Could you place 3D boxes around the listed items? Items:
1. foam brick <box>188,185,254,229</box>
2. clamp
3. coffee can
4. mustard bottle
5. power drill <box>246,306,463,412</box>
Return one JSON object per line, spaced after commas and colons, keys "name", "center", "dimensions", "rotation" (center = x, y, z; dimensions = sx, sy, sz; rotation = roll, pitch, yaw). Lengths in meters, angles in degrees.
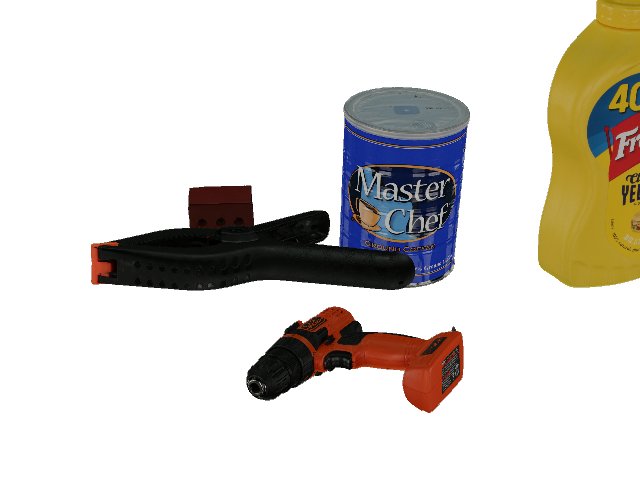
{"name": "foam brick", "center": [-0.119, -0.031, 1.278], "dimensions": [0.078, 0.053, 0.051], "rotation": [-3, 29, -3]}
{"name": "clamp", "center": [-0.050, 0.011, 0.737], "dimensions": [0.209, 0.036, 0.165], "rotation": [-5, 14, -28]}
{"name": "coffee can", "center": [0.068, -0.046, 0.897], "dimensions": [0.103, 0.140, 0.103], "rotation": [1, 28, -1]}
{"name": "mustard bottle", "center": [0.180, -0.070, 0.637], "dimensions": [0.096, 0.192, 0.058], "rotation": [-13, 29, -20]}
{"name": "power drill", "center": [0.039, 0.124, 1.090], "dimensions": [0.188, 0.057, 0.184], "rotation": [8, 23, 28]}
